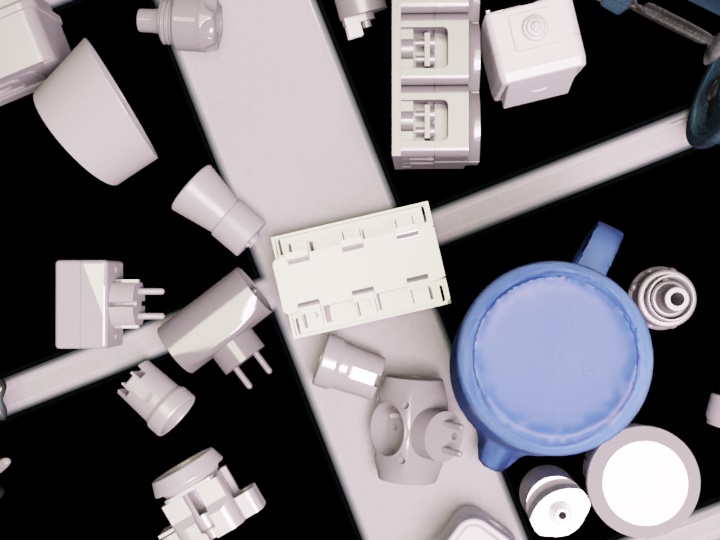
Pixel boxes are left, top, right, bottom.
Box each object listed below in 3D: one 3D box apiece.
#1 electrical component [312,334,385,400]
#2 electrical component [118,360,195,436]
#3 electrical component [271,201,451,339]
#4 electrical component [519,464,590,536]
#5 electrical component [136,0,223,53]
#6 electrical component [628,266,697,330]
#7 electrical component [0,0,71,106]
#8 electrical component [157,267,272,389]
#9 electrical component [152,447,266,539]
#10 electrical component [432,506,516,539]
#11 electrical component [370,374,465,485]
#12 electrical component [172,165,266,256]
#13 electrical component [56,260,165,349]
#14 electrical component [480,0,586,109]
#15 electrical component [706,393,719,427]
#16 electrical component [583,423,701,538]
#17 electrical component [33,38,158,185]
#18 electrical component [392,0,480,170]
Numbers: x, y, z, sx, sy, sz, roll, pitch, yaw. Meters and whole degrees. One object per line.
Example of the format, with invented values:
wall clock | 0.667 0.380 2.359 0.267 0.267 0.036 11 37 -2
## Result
electrical component | -0.008 0.074 0.809 0.046 0.040 0.040 19 90 -3
electrical component | -0.155 0.096 0.817 0.046 0.040 0.040 40 91 9
electrical component | 0.000 0.000 0.797 0.121 0.063 0.078 -13 88 3
electrical component | 0.141 0.169 0.778 0.043 0.081 0.043 0 89 3
electrical component | -0.137 -0.188 0.817 0.062 0.043 0.043 4 89 4
electrical component | 0.224 0.021 0.785 0.048 0.062 0.048 0 89 3
electrical component | -0.280 -0.160 0.807 0.113 0.078 0.057 -22 91 3
electrical component | -0.099 0.052 0.812 0.077 0.043 0.079 -37 88 2
electrical component | -0.119 0.170 0.805 0.078 0.058 0.057 -30 90 2
electrical component | 0.073 0.225 0.792 0.054 0.059 0.095 36 91 3
electrical component | 0.048 0.119 0.789 0.044 0.079 0.077 4 90 -37
electrical component | -0.104 -0.042 0.815 0.065 0.044 0.044 41 91 -2
electrical component | -0.186 0.026 0.815 0.077 0.047 0.065 0 89 3
electrical component | 0.124 -0.157 0.776 0.062 0.096 0.061 -13 90 3
electrical component | 0.282 0.091 0.790 0.045 0.045 0.055 15 90 3
electrical component | 0.204 0.152 0.790 0.080 0.051 0.080 0 89 3
electrical component | -0.190 -0.114 0.792 0.064 0.099 0.099 -38 88 8
electrical component | 0.055 -0.152 0.783 0.062 0.089 0.150 0 89 3
